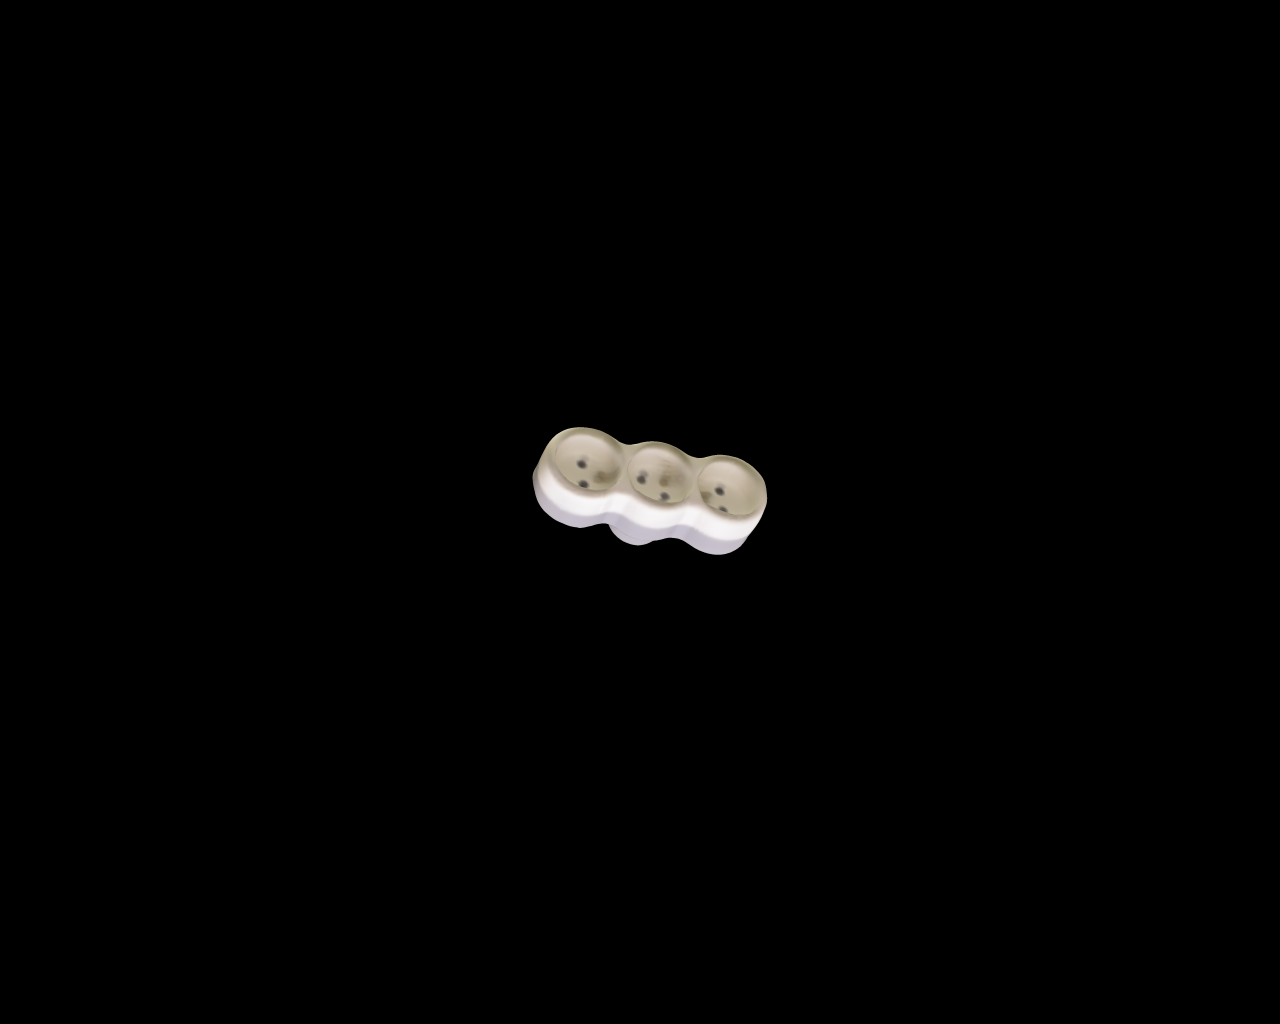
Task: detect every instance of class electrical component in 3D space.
[{"bbox_3d":[0.001,-0.003,0.650,0.138,0.052,0.073,11,-35,-16],"label":"electrical component"}]
